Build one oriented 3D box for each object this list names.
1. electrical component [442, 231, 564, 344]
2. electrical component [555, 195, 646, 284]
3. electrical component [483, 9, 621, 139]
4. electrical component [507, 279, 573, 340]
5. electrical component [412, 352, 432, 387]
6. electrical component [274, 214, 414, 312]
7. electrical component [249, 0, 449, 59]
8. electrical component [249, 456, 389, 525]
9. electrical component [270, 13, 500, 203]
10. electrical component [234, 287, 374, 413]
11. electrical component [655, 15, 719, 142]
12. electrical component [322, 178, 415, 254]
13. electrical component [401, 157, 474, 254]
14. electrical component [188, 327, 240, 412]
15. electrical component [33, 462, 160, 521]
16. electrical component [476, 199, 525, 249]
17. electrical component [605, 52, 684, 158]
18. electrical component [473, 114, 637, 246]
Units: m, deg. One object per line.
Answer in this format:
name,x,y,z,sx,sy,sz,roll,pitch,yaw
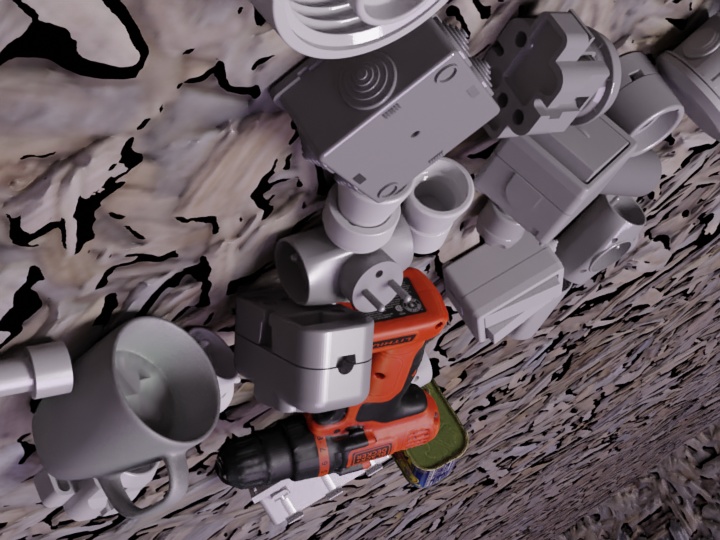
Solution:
electrical component,0.121,0.008,0.854,0.096,0.061,0.061,-30,157,-4
electrical component,0.210,-0.030,0.912,0.079,0.044,0.077,-7,147,-45
electrical component,0.109,-0.109,0.606,0.057,0.058,0.078,-9,148,-38
electrical component,0.137,0.029,0.938,0.079,0.043,0.077,-19,154,-30
electrical component,0.021,0.082,0.895,0.077,0.044,0.079,-22,156,-22
electrical component,0.000,0.000,0.660,0.077,0.079,0.044,-20,133,-27
electrical component,0.002,-0.130,0.420,0.108,0.060,0.108,-27,156,-13
electrical component,-0.040,0.165,0.946,0.121,0.063,0.079,-30,-162,-5
electrical component,0.016,-0.085,0.547,0.100,0.048,0.100,-37,157,11
electrical component,-0.037,0.051,0.673,0.054,0.095,0.059,-6,107,-36
electrical component,0.239,-0.125,0.713,0.051,0.080,0.080,-42,156,8
electrical component,0.004,-0.041,0.624,0.045,0.045,0.055,-21,155,-26
electrical component,0.044,-0.038,0.690,0.044,0.044,0.065,-24,161,-19
electrical component,-0.111,0.079,0.722,0.077,0.044,0.079,-41,156,21
electrical component,-0.173,0.132,0.734,0.057,0.058,0.078,-42,156,29
electrical component,0.108,-0.045,0.765,0.035,0.035,0.061,-17,150,-32
electrical component,0.180,-0.108,0.712,0.055,0.047,0.055,-27,157,-12
electrical component,0.128,-0.072,0.678,0.096,0.062,0.061,-38,167,-44
